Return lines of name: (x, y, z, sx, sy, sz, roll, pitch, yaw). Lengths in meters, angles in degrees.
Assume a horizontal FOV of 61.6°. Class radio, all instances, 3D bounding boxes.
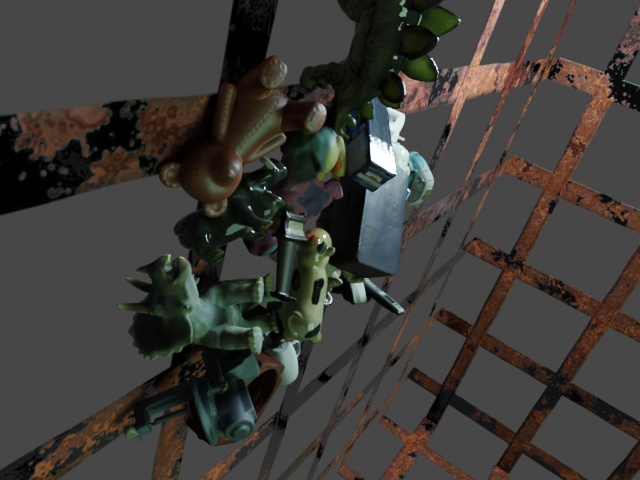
radio: (0.095, -0.048, 1.010, 0.131, 0.073, 0.229, 27, 66, -43)

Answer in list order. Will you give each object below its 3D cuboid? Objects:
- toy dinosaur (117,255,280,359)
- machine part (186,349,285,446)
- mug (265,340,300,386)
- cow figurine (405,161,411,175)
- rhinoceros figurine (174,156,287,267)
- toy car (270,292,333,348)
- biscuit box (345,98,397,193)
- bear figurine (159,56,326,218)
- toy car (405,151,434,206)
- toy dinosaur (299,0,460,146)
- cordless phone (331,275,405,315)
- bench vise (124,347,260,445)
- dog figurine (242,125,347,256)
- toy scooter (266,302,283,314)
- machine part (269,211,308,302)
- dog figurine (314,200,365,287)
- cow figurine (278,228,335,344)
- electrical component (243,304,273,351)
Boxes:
toy dinosaur: (-0.170, 0.114, 0.849, 0.404, 0.192, 0.131, 68, 22, -80)
machine part: (-0.178, 0.325, 1.141, 0.201, 0.087, 0.201, -58, 156, -4)
mug: (-0.086, 0.277, 1.280, 0.109, 0.081, 0.107, -34, 139, -33)
cow figurine: (0.174, -0.122, 1.347, 0.098, 0.068, 0.167, -24, 138, -57)
rhinoceros figurine: (-0.122, -0.045, 0.789, 0.190, 0.112, 0.073, -39, 173, -15)
toy car: (-0.049, 0.179, 1.248, 0.202, 0.053, 0.089, -38, 177, -41)
biscuit box: (0.085, -0.183, 0.942, 0.062, 0.203, 0.059, 25, 137, -30)
bear figurine: (-0.105, -0.126, 0.700, 0.120, 0.132, 0.196, 44, 70, -32)
toy car: (0.244, -0.147, 1.418, 0.109, 0.103, 0.161, -13, 128, -59)
toy dinosaur: (0.096, -0.324, 0.776, 0.105, 0.199, 0.470, -37, 150, -49)
cordless phone: (0.135, 0.152, 1.450, 0.088, 0.184, 0.146, -59, 158, 10)
bench vise: (-0.216, 0.262, 0.920, 0.241, 0.224, 0.128, -20, 140, -12)
dog figurine: (-0.061, -0.073, 0.877, 0.219, 0.109, 0.191, -42, 152, -30)
toy scooter: (-0.039, 0.095, 1.163, 0.184, 0.075, 0.135, -55, 158, -4)
machine part: (-0.049, 0.025, 0.821, 0.084, 0.039, 0.138, -1, 99, -71)
dog figurine: (-0.003, -0.003, 1.041, 0.172, 0.121, 0.190, -5, 87, -46)
cow figurine: (-0.023, 0.071, 0.906, 0.127, 0.086, 0.195, 74, 26, -72)
electrical component: (-0.131, 0.186, 1.116, 0.075, 0.048, 0.119, -51, 156, -19)
